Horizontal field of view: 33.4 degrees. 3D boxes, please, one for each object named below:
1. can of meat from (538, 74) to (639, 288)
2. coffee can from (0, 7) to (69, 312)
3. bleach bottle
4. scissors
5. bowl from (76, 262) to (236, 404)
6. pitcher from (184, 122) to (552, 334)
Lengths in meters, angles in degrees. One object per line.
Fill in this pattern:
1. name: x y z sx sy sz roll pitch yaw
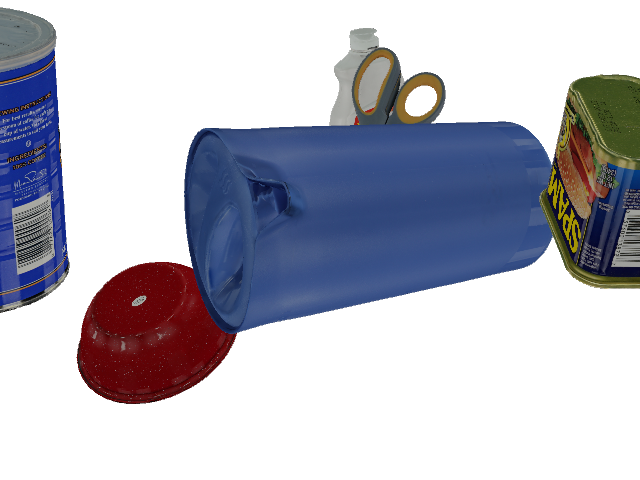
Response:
1. can of meat: 0.168 -0.036 0.612 0.057 0.084 0.102 1 37 -4
2. coffee can: -0.191 -0.045 0.576 0.103 0.140 0.103 3 27 -2
3. bleach bottle: 0.046 -0.107 1.184 0.102 0.251 0.068 -10 25 -12
4. scissors: 0.059 -0.080 0.977 0.096 0.202 0.016 7 -11 10
5. bowl: -0.160 0.072 0.994 0.162 0.162 0.055 0 -44 19
6. pitcher: 0.031 -0.017 0.740 0.242 0.145 0.149 -7 33 -24
